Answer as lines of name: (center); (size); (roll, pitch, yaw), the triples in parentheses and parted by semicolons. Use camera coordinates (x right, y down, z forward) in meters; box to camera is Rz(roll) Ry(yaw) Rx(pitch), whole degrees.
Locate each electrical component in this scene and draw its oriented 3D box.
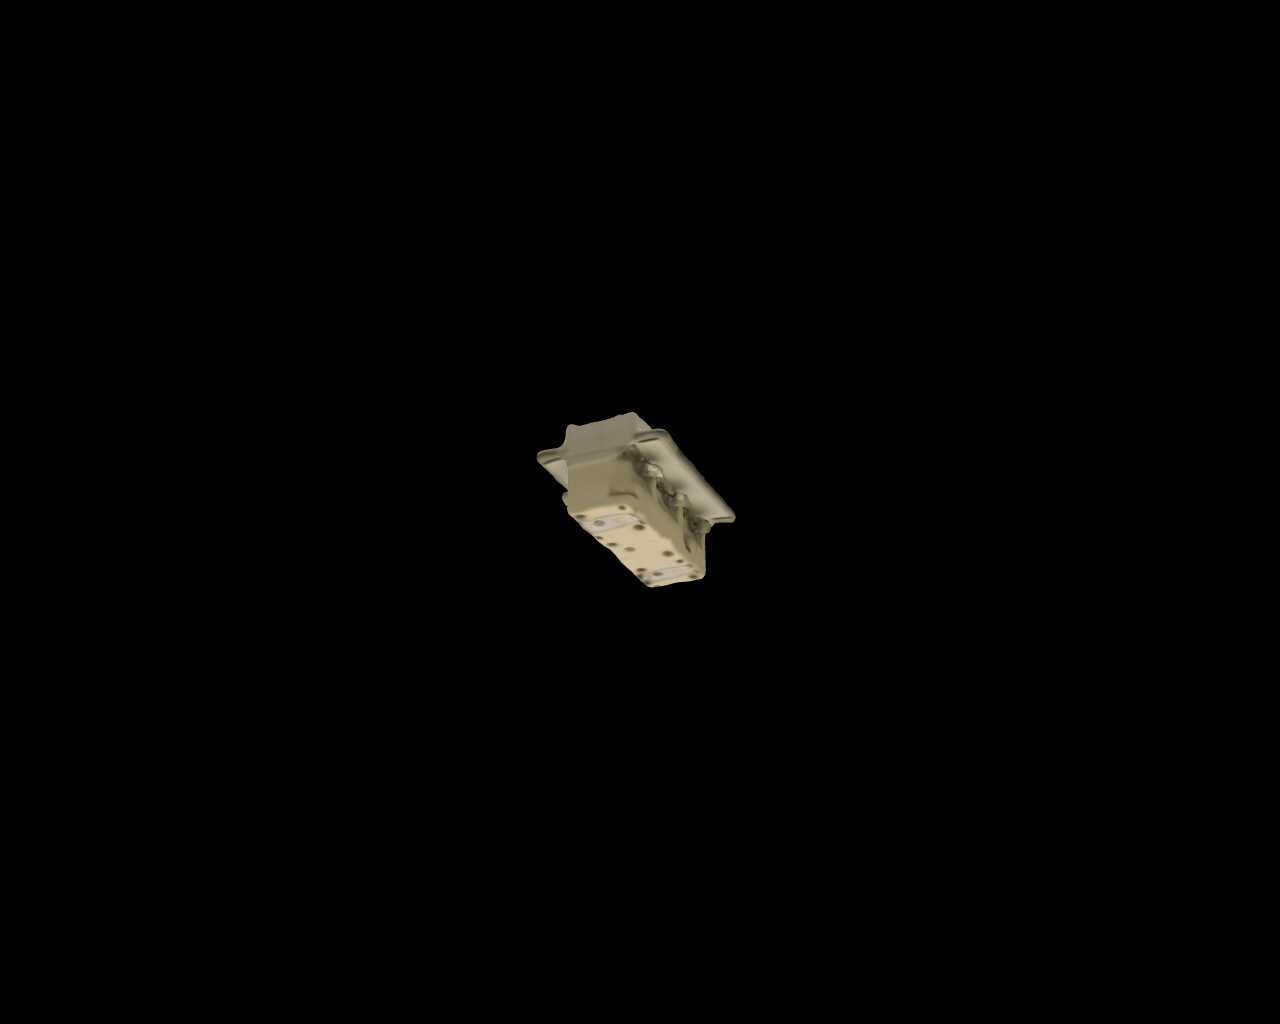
electrical component: (0.001, -0.003, 0.650); (0.079, 0.063, 0.121); (-11, -29, 21)
